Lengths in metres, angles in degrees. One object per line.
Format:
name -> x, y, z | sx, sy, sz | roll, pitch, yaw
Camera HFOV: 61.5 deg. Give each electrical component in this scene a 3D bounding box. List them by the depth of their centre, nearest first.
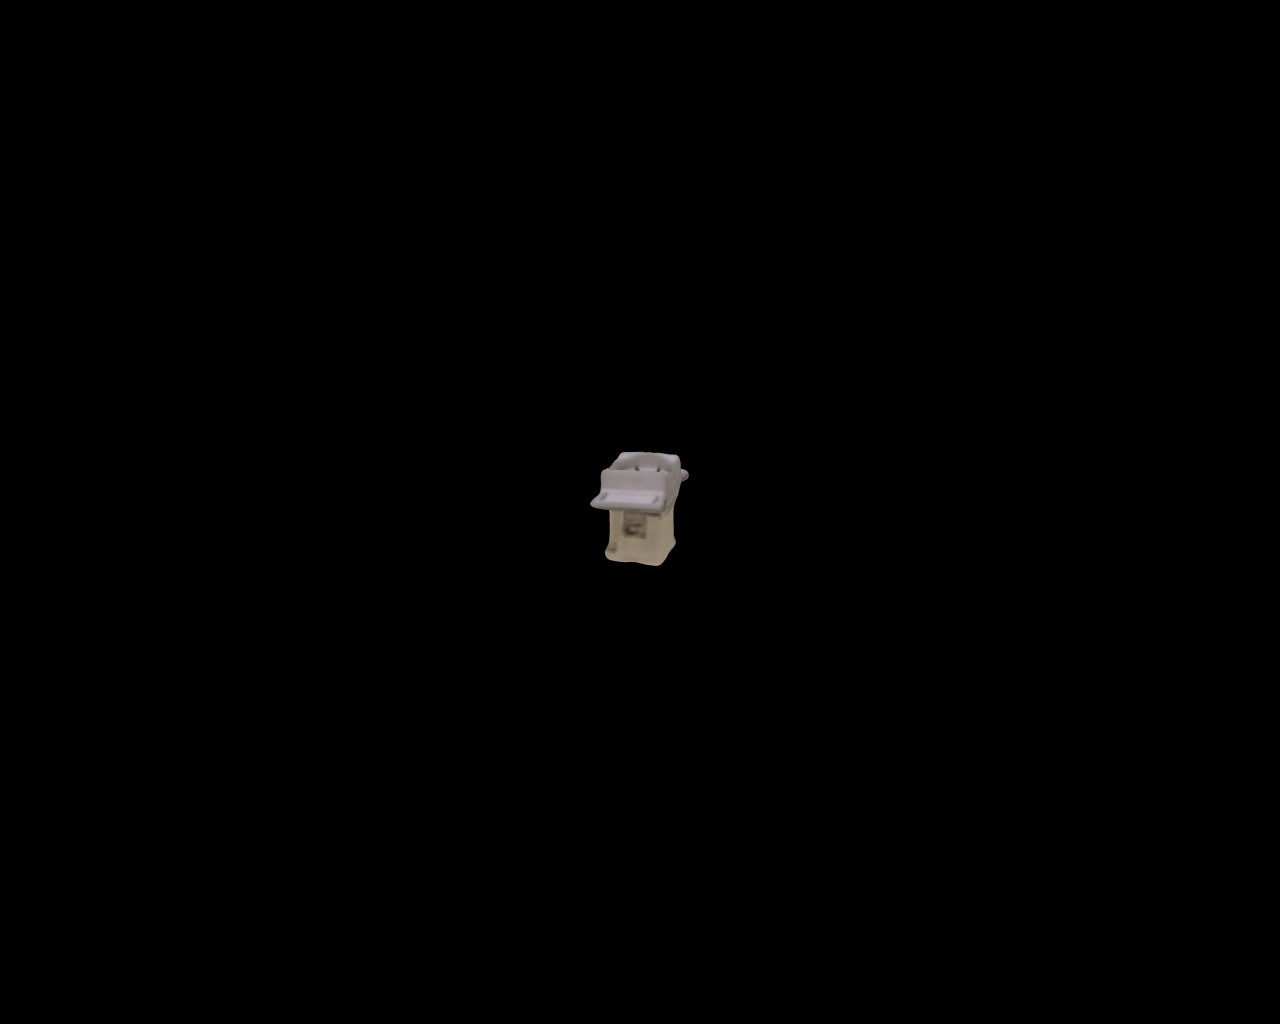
electrical component -> 0.001, -0.003, 0.650 | 0.042, 0.063, 0.081 | 5, 19, 15
